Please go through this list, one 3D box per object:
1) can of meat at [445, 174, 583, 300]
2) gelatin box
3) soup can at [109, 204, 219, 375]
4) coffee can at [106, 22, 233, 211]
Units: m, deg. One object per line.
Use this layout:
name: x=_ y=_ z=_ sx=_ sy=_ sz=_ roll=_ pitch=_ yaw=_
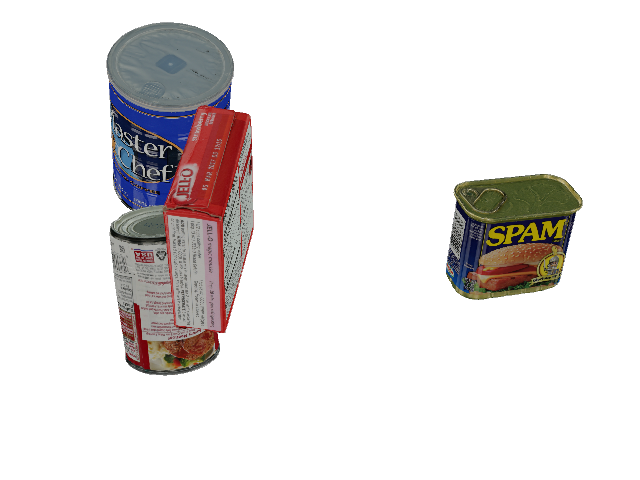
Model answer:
can of meat: x=0.157 y=-0.002 z=0.886 sx=0.102 sy=0.084 sz=0.057 roll=-6 pitch=36 yaw=-15
gelatin box: x=-0.054 y=-0.010 z=0.529 sx=0.030 sy=0.073 sz=0.089 roll=7 pitch=-42 yaw=4
soup can: x=-0.109 y=0.033 z=0.746 sx=0.068 sy=0.102 sz=0.068 roll=-3 pitch=22 yaw=1
coffee can: x=-0.129 y=-0.100 z=0.916 sx=0.102 sy=0.103 sz=0.140 roll=0 pitch=-39 yaw=-8
